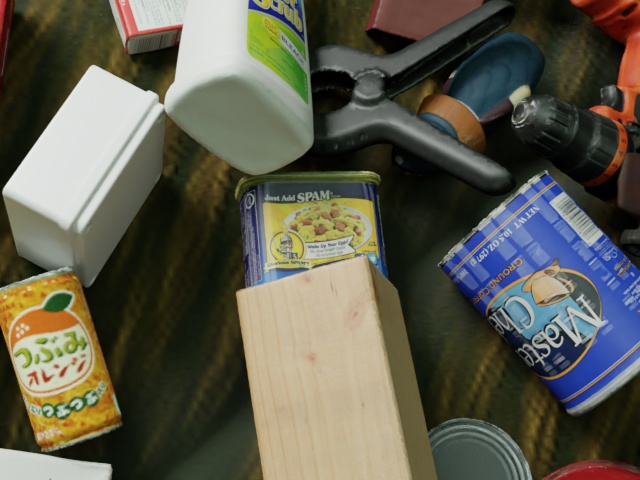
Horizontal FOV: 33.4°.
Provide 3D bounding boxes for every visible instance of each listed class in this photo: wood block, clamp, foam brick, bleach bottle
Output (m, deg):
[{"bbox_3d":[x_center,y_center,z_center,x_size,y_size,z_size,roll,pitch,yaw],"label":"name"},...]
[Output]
[{"bbox_3d":[0.017,0.128,0.662,0.090,0.090,0.206,-16,68,14],"label":"wood block"},{"bbox_3d":[0.045,-0.110,0.772,0.210,0.036,0.164,5,60,15],"label":"clamp"},{"bbox_3d":[0.081,-0.177,0.827,0.078,0.053,0.051,14,96,-5],"label":"foam brick"},{"bbox_3d":[-0.053,-0.170,0.754,0.102,0.068,0.251,38,38,-41],"label":"bleach bottle"}]

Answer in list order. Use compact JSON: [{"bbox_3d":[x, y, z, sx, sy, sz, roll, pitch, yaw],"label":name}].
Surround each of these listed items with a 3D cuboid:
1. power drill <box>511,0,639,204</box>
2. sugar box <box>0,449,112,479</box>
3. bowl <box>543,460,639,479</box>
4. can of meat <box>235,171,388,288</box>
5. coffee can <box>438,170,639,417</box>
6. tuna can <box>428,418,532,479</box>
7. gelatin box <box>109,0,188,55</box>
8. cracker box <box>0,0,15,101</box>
[{"bbox_3d":[0.222,-0.121,0.817,0.184,0.057,0.187,23,64,-30],"label":"power drill"},{"bbox_3d":[-0.182,0.215,0.626,0.093,0.048,0.176,9,68,-8],"label":"sugar box"},{"bbox_3d":[0.206,0.221,0.704,0.162,0.055,0.162,4,68,-10],"label":"bowl"},{"bbox_3d":[-0.005,0.001,0.744,0.102,0.057,0.084,-1,71,-13],"label":"can of meat"},{"bbox_3d":[0.166,0.037,0.742,0.102,0.103,0.140,-38,81,-23],"label":"coffee can"},{"bbox_3d":[0.096,0.165,0.713,0.086,0.034,0.086,4,68,-11],"label":"tuna can"},{"bbox_3d":[-0.113,-0.184,0.808,0.089,0.030,0.073,-14,72,-20],"label":"gelatin box"},{"bbox_3d":[-0.324,-0.123,0.716,0.213,0.072,0.164,6,69,-11],"label":"cracker box"}]
